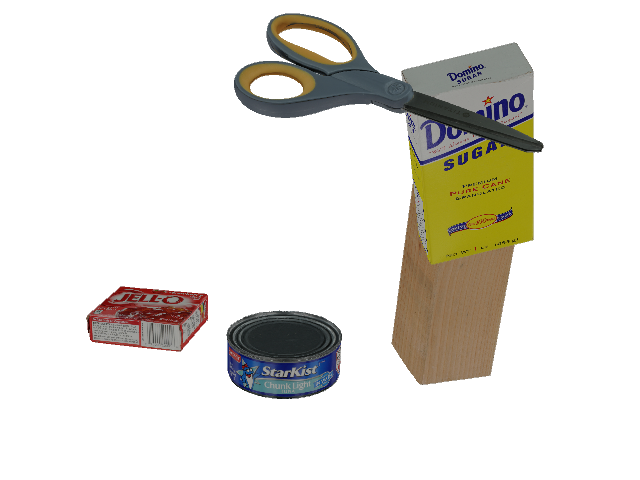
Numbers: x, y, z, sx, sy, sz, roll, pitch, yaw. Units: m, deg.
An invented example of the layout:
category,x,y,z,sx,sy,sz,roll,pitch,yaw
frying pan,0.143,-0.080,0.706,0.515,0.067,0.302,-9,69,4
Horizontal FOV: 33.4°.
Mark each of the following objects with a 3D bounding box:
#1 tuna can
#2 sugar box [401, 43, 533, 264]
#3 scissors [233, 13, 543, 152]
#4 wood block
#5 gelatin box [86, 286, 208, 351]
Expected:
category,x,y,z,sx,sy,sz,roll,pitch,yaw
tuna can,-0.027,0.085,0.796,0.086,0.034,0.086,1,20,-1
sugar box,0.119,-0.063,0.841,0.093,0.048,0.176,-14,-43,-2
scissors,0.028,-0.082,0.656,0.096,0.016,0.202,-38,57,-23
wood block,0.144,0.044,1.165,0.090,0.206,0.090,-5,29,-18
gelatin box,-0.154,0.069,0.960,0.089,0.030,0.073,5,19,13
